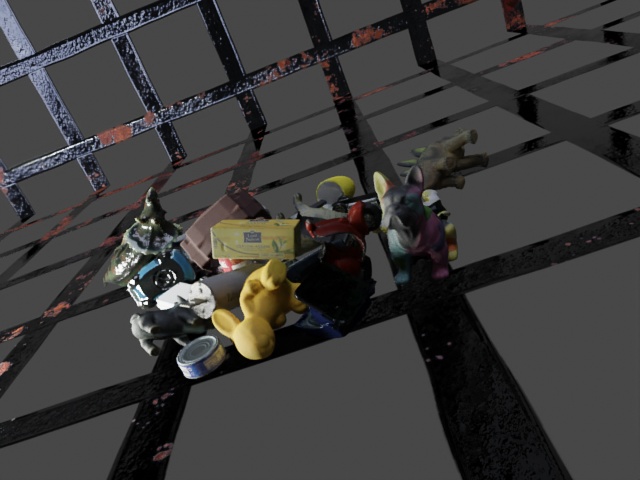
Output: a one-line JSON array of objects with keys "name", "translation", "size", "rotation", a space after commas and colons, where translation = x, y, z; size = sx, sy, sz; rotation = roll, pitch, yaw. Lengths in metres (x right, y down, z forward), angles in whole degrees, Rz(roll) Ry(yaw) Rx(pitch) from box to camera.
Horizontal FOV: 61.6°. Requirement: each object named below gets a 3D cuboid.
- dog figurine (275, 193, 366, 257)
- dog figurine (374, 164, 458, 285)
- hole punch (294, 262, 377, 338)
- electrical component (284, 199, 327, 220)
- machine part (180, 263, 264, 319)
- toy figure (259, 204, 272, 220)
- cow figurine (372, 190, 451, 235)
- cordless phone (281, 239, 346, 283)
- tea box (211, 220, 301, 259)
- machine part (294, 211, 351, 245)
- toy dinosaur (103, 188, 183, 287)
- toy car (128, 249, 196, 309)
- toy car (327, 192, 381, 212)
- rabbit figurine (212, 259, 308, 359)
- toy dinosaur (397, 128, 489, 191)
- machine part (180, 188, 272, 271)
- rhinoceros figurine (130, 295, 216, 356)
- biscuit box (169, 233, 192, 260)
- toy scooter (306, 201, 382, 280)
[{"name": "dog figurine", "translation": [-0.003, -0.007, 1.225], "size": [0.191, 0.121, 0.172], "rotation": [23, 81, 37]}, {"name": "dog figurine", "translation": [0.170, -0.039, 0.963], "size": [0.109, 0.219, 0.191], "rotation": [-4, 29, 30]}, {"name": "hole punch", "translation": [0.023, 0.116, 0.944], "size": [0.116, 0.092, 0.142], "rotation": [25, 41, 21]}, {"name": "electrical component", "translation": [-0.030, -0.058, 1.405], "size": [0.119, 0.047, 0.075], "rotation": [-33, 25, -25]}, {"name": "machine part", "translation": [-0.177, 0.100, 1.081], "size": [0.079, 0.079, 0.243], "rotation": [-5, 6, 35]}, {"name": "toy figure", "translation": [-0.200, -0.035, 1.469], "size": [0.089, 0.082, 0.180], "rotation": [-13, 27, 33]}, {"name": "cow figurine", "translation": [0.189, -0.040, 1.147], "size": [0.167, 0.068, 0.098], "rotation": [-20, 28, 6]}, {"name": "cordless phone", "translation": [-0.026, 0.048, 1.125], "size": [0.147, 0.088, 0.184], "rotation": [-29, 19, -15]}, {"name": "tea box", "translation": [-0.128, -0.003, 1.099], "size": [0.170, 0.068, 0.098], "rotation": [-1, 12, 4]}, {"name": "machine part", "translation": [0.004, -0.016, 1.164], "size": [0.139, 0.039, 0.084], "rotation": [19, 83, 20]}, {"name": "toy dinosaur", "translation": [-0.495, 0.046, 1.433], "size": [0.404, 0.131, 0.192], "rotation": [-49, 9, 21]}, {"name": "toy car", "translation": [-0.386, 0.099, 1.333], "size": [0.162, 0.109, 0.103], "rotation": [-36, 0, -4]}, {"name": "toy car", "translation": [0.112, -0.090, 1.340], "size": [0.202, 0.056, 0.073], "rotation": [-13, 18, 18]}, {"name": "rabbit figurine", "translation": [-0.116, 0.138, 0.971], "size": [0.162, 0.121, 0.173], "rotation": [-16, 42, 23]}, {"name": "toy dinosaur", "translation": [0.314, -0.210, 1.366], "size": [0.199, 0.105, 0.471], "rotation": [-6, 23, 42]}, {"name": "machine part", "translation": [-0.220, -0.022, 1.279], "size": [0.201, 0.087, 0.201], "rotation": [-45, -9, -1]}, {"name": "rhinoceros figurine", "translation": [-0.278, 0.162, 1.075], "size": [0.190, 0.073, 0.112], "rotation": [-12, 30, -34]}, {"name": "biscuit box", "translation": [-0.333, 0.017, 1.496], "size": [0.203, 0.062, 0.059], "rotation": [-2, 29, 39]}, {"name": "toy scooter", "translation": [0.035, 0.012, 0.994], "size": [0.135, 0.183, 0.075], "rotation": [3, 25, -11]}]
